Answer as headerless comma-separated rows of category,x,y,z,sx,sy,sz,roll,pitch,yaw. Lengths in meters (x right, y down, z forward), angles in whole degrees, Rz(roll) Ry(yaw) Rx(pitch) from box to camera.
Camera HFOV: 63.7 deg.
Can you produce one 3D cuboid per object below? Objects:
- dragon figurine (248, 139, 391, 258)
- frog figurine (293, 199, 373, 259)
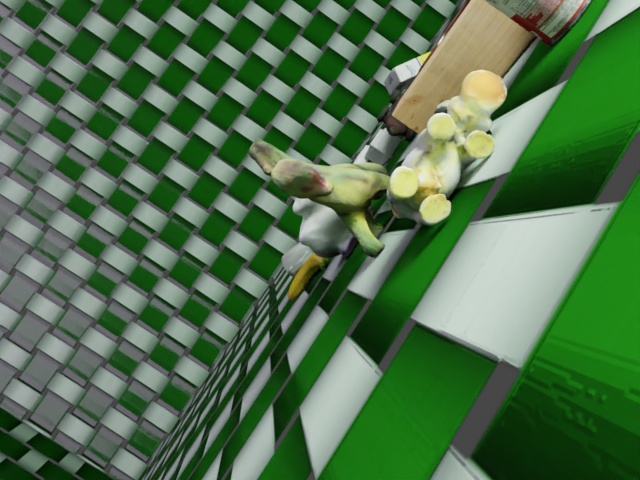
dragon figurine,0.011,-0.098,0.782,0.121,0.242,0.414,-60,5,11
frog figurine,0.003,-0.048,0.956,0.138,0.159,0.122,-56,2,-7
